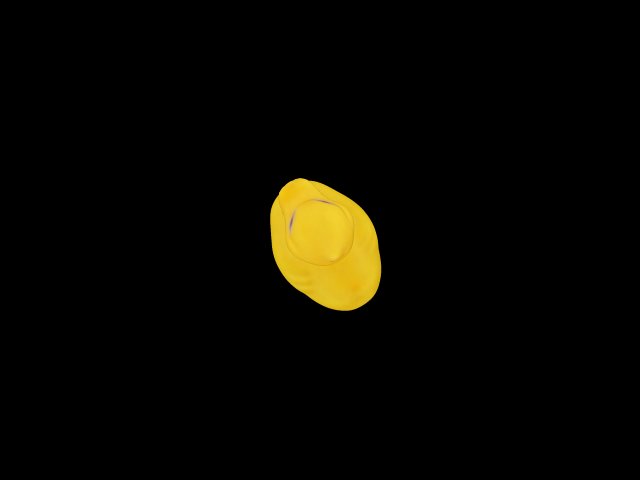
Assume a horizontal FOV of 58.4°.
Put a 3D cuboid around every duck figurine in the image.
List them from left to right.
[{"bbox_3d":[0.004,0.001,0.400,0.077,0.086,0.104,-32,86,-2],"label":"duck figurine"}]
